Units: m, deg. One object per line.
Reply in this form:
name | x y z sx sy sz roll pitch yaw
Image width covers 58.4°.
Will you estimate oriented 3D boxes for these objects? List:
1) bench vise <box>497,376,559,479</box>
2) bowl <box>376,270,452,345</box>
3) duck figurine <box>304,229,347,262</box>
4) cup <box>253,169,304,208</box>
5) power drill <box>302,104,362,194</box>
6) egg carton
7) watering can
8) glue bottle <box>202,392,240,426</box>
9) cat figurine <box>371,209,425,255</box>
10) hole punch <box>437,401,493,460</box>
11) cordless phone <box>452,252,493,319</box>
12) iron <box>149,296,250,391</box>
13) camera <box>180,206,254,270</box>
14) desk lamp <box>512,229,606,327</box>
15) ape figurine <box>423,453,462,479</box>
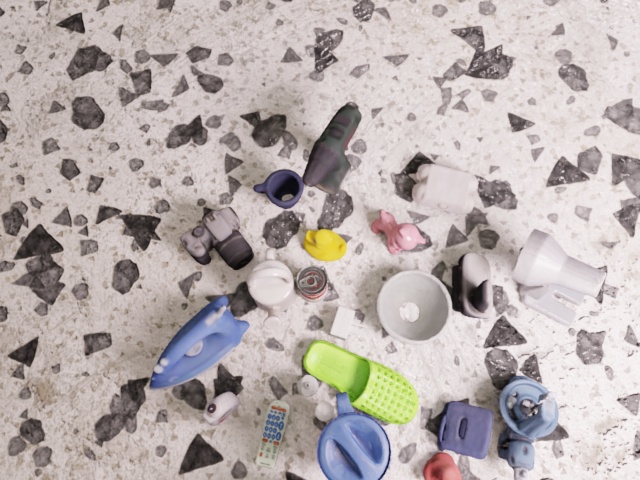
bench vise | 0.431 0.374 1.145 0.121 0.220 0.207 -6 74 -1
bowl | 0.207 0.155 1.286 0.167 0.075 0.167 0 74 0
duck figurine | 0.012 0.005 1.326 0.104 0.086 0.077 18 75 6
cup | -0.095 -0.109 1.355 0.117 0.095 0.092 -1 74 0
power drill | 0.026 -0.187 1.318 0.075 0.208 0.230 24 75 8
egg carton | 0.298 -0.121 1.369 0.150 0.069 0.107 13 74 4
watering can | -0.103 0.102 1.242 0.101 0.194 0.173 -25 75 -6
glue bottle | -0.211 0.349 1.181 0.037 0.173 0.078 41 78 12
cat figurine | 0.179 -0.020 1.315 0.067 0.118 0.127 -38 77 -10
hole punch | 0.303 0.401 1.205 0.101 0.091 0.109 14 74 5
cordless phone | 0.349 0.091 1.247 0.094 0.185 0.147 -1 74 0
iron | -0.281 0.231 1.233 0.258 0.141 0.118 -42 77 -11
camera | -0.228 0.009 1.318 0.143 0.101 0.136 -38 77 -10
desk lamp | 0.504 0.080 1.234 0.203 0.213 0.118 28 76 9
ape figurine | 0.257 0.481 1.182 0.077 0.092 0.076 23 75 7
